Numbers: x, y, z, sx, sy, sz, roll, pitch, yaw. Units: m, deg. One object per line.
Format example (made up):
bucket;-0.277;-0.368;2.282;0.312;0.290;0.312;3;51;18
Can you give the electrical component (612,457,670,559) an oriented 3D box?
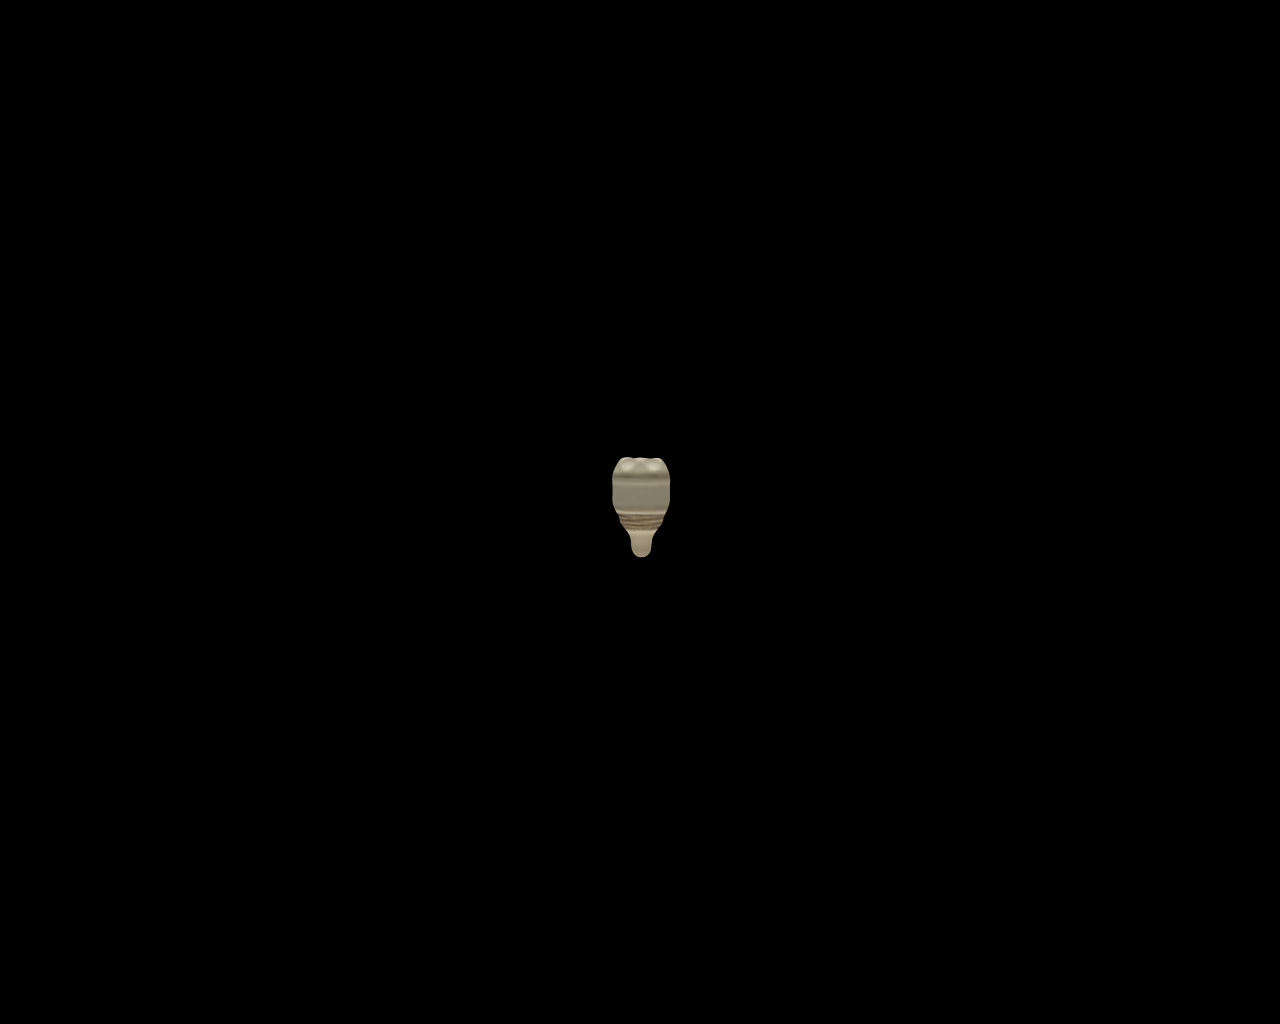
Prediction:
electrical component;0.001;-0.003;0.650;0.035;0.061;0.035;0;4;0
